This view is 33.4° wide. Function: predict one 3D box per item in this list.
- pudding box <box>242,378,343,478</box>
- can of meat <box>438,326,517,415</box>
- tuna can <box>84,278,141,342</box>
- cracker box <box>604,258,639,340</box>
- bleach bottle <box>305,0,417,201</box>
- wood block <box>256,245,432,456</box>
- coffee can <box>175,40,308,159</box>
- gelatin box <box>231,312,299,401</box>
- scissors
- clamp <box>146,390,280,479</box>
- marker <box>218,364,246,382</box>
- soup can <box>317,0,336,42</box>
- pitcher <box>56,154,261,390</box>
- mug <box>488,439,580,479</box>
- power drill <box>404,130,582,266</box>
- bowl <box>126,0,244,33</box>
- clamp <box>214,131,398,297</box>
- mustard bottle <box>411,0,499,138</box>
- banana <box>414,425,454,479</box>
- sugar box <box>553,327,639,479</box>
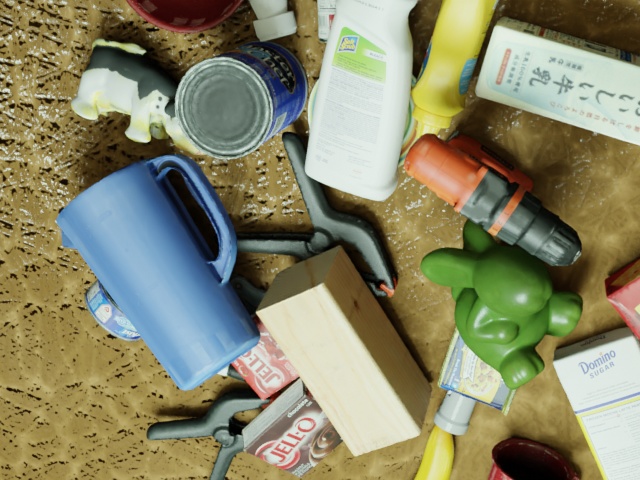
[{"bbox_3d":[-0.023,0.220,1.247,0.090,0.039,0.114,32,114,-30],"label":"pudding box"},{"bbox_3d":[0.183,0.130,1.175,0.084,0.057,0.102,20,110,10],"label":"can of meat"},{"bbox_3d":[-0.231,0.076,1.251,0.086,0.086,0.034,44,110,-2],"label":"tuna can"},{"bbox_3d":[0.425,0.055,1.080,0.214,0.072,0.164,-36,95,21],"label":"cracker box"},{"bbox_3d":[0.052,-0.165,1.053,0.102,0.068,0.251,19,127,9],"label":"bleach bottle"},{"bbox_3d":[0.031,0.123,1.174,0.090,0.090,0.206,-24,109,26],"label":"wood block"},{"bbox_3d":[-0.079,-0.149,1.112,0.103,0.140,0.103,4,108,13],"label":"coffee can"},{"bbox_3d":[-0.064,0.131,1.237,0.073,0.030,0.089,-36,96,23],"label":"gelatin box"},{"bbox_3d":[-0.095,0.072,1.251,0.202,0.016,0.096,27,111,5],"label":"scissors"},{"bbox_3d":[-0.125,0.228,1.292,0.120,0.039,0.172,39,108,-17],"label":"clamp"},{"bbox_3d":[-0.140,0.147,1.284,0.121,0.020,0.020,15,110,10],"label":"marker"},{"bbox_3d":[0.028,-0.256,1.090,0.068,0.068,0.102,1,107,14],"label":"soup can"},{"bbox_3d":[-0.164,0.034,1.174,0.243,0.144,0.149,56,154,4],"label":"pitcher"},{"bbox_3d":[0.238,0.283,1.199,0.117,0.093,0.081,0,117,-24],"label":"mug"},{"bbox_3d":[0.173,-0.046,1.051,0.184,0.187,0.057,36,101,3],"label":"power drill"},{"bbox_3d":[-0.137,-0.302,1.125,0.162,0.055,0.162,4,108,13],"label":"bowl"},{"bbox_3d":[-0.008,0.001,1.195,0.210,0.036,0.165,41,116,-4],"label":"clamp"},{"bbox_3d":[0.134,-0.189,1.068,0.058,0.096,0.192,19,111,7],"label":"mustard bottle"},{"bbox_3d":[0.105,0.299,1.257,0.069,0.037,0.198,40,112,-1],"label":"banana"},{"bbox_3d":[0.329,0.189,1.162,0.093,0.048,0.176,-21,97,19],"label":"sugar box"}]
